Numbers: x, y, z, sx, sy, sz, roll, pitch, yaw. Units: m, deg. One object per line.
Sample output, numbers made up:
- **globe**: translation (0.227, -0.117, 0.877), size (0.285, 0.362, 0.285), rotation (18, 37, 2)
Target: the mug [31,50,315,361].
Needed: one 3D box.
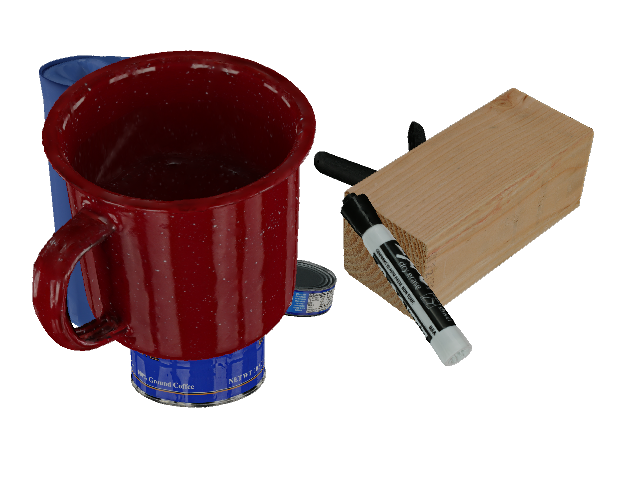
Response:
- **mug**: translation (-0.056, -0.004, 0.384), size (0.093, 0.081, 0.117), rotation (24, 46, 23)

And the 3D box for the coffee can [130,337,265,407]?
- **coffee can**: translation (-0.091, 0.036, 0.784), size (0.103, 0.140, 0.103), rotation (1, 20, -1)

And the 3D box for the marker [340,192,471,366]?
- **marker**: translation (0.047, 0.019, 0.618), size (0.020, 0.121, 0.020), rotation (-26, -27, -15)

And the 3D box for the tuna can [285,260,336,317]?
- **tuna can**: translation (-0.028, 0.049, 1.130), size (0.086, 0.034, 0.086), rotation (9, 19, -3)

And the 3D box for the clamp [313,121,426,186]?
- **clamp**: translation (0.101, -0.055, 1.240), size (0.164, 0.210, 0.036), rotation (-15, -38, -28)

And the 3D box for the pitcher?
- **pitcher**: translation (-0.183, -0.038, 0.959), size (0.145, 0.243, 0.148), rotation (21, 28, 37)

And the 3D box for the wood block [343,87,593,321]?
- **wood block**: translation (0.123, -0.033, 0.890), size (0.205, 0.090, 0.091), rotation (-33, 51, -30)
